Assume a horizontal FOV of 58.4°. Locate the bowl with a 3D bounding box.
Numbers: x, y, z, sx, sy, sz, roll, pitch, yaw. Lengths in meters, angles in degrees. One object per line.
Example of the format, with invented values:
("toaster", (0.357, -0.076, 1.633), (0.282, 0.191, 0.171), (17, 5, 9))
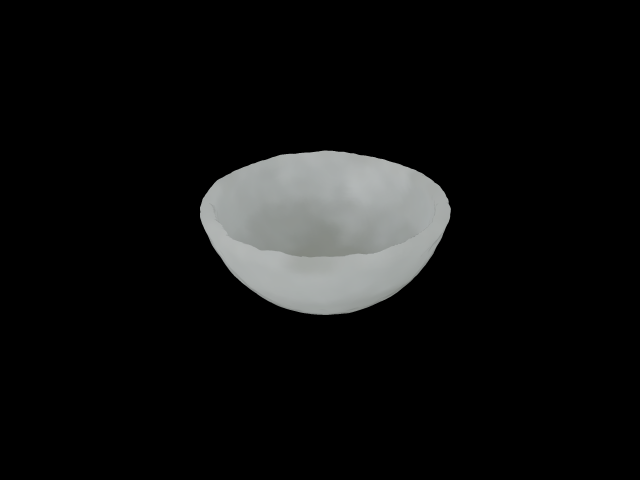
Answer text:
("bowl", (0.004, 0.001, 0.400), (0.167, 0.075, 0.167), (0, 30, 0))
